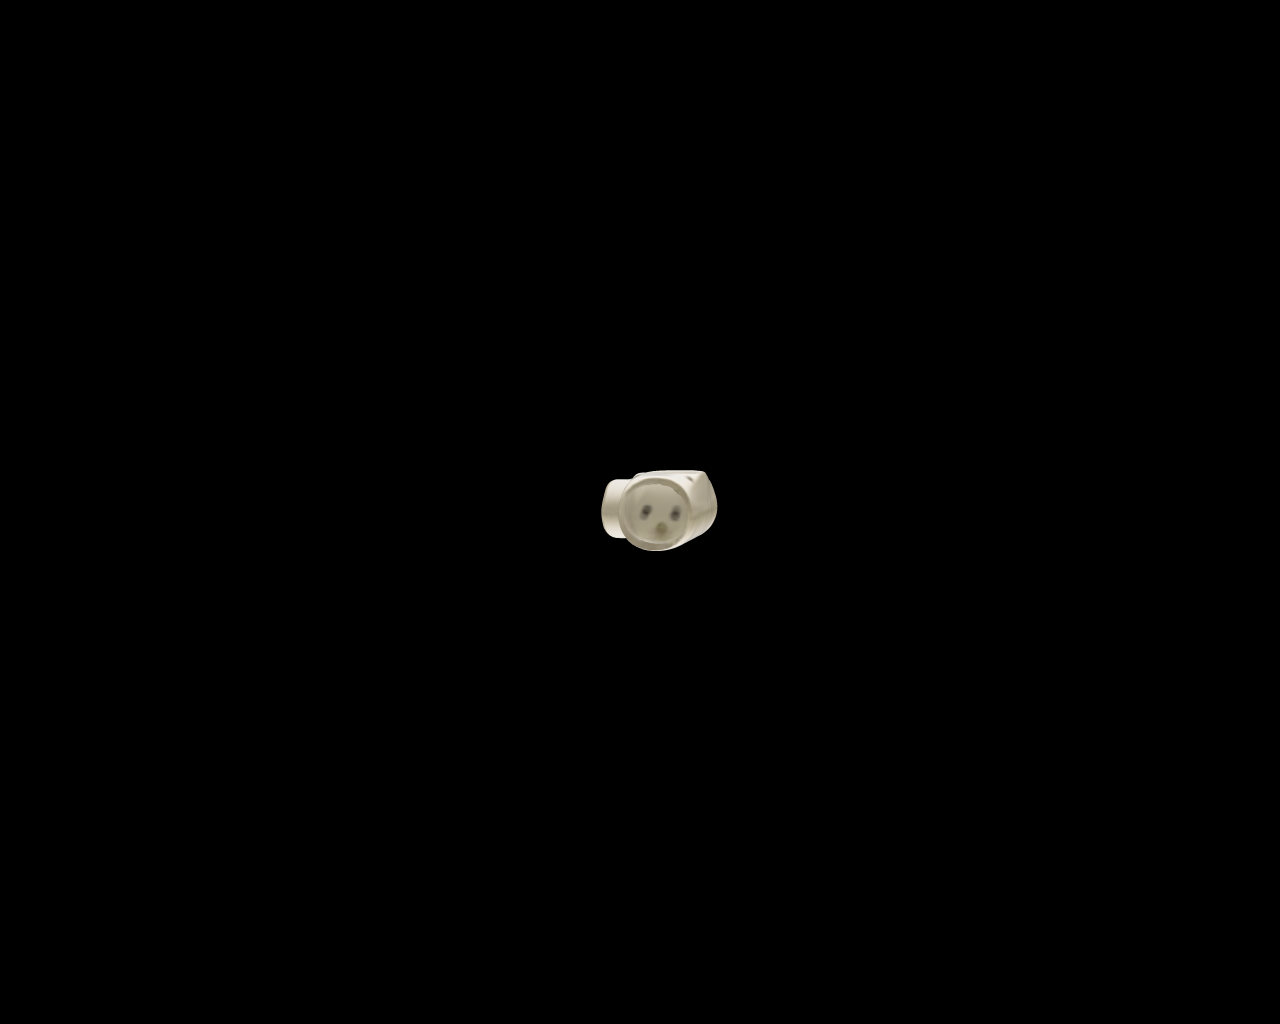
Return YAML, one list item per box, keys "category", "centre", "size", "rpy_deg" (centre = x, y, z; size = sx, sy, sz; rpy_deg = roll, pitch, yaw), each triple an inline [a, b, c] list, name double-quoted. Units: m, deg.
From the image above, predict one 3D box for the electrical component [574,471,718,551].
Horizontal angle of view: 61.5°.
- category: "electrical component"
  centre: [0.001, -0.003, 0.650]
  size: [0.079, 0.043, 0.077]
  rpy_deg: [1, 5, 15]
